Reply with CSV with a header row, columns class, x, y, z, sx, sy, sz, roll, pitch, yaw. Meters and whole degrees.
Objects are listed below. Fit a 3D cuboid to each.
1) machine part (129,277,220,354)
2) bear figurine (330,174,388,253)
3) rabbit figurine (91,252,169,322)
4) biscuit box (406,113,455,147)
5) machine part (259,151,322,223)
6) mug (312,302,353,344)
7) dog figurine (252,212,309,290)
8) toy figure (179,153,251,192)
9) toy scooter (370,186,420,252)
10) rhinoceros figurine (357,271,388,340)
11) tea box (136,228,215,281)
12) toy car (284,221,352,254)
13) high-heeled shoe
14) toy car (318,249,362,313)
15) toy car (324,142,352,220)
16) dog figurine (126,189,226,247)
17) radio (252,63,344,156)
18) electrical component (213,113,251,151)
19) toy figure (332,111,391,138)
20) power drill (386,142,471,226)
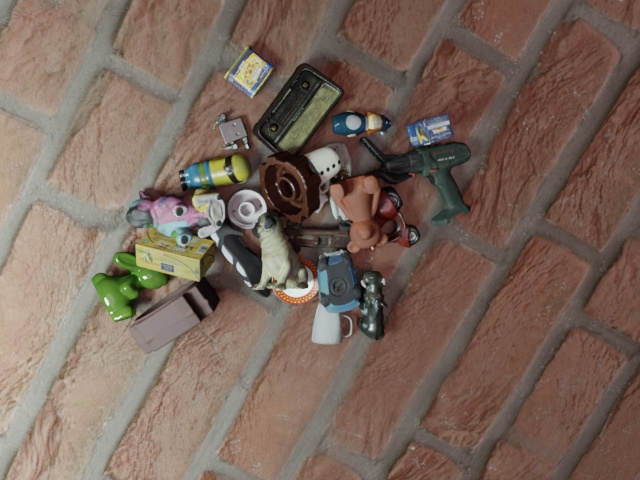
class,x,y,z,sx,sy,sz,roll,pitch,yaw
machine part,-0.357,0.180,1.330,0.201,0.201,0.087,-34,98,1
bear figurine,0.099,-0.059,1.314,0.120,0.132,0.195,-9,100,7
rabbit figurine,-0.478,0.105,1.371,0.170,0.121,0.159,-28,93,-19
biscuit box,0.266,-0.266,1.314,0.063,0.203,0.059,-16,97,-1
machine part,-0.072,-0.129,1.305,0.056,0.179,0.179,-33,103,-38
mug,0.033,0.220,1.434,0.110,0.081,0.107,0,90,-1
dog figurine,-0.091,0.030,1.357,0.121,0.172,0.190,-1,85,24
toy figure,-0.261,-0.164,1.342,0.180,0.089,0.082,-11,107,-6
toy scooter,0.170,-0.042,1.408,0.135,0.075,0.183,-30,105,1
rhinoceros figurine,0.136,0.170,1.419,0.073,0.112,0.190,-3,107,-2
tea box,-0.358,0.033,1.334,0.170,0.098,0.068,13,123,10
toy car,-0.003,-0.004,1.398,0.202,0.053,0.089,2,123,-7
high-heeled shoe,-0.219,0.047,1.401,0.086,0.145,0.248,-44,132,-38
toy car,0.039,0.104,1.402,0.109,0.103,0.161,-13,95,-11
toy car,0.052,-0.150,1.388,0.073,0.056,0.201,-12,99,-3
dog figurine,-0.360,-0.072,1.315,0.191,0.219,0.108,-28,123,-39
radio,-0.059,-0.317,1.343,0.131,0.073,0.229,37,94,-9
electrical component,-0.223,-0.269,1.351,0.078,0.045,0.102,-14,100,-1
toy figure,0.109,-0.295,1.371,0.154,0.058,0.064,-3,121,-6
power drill,0.296,-0.144,1.390,0.232,0.086,0.207,-23,97,-15
